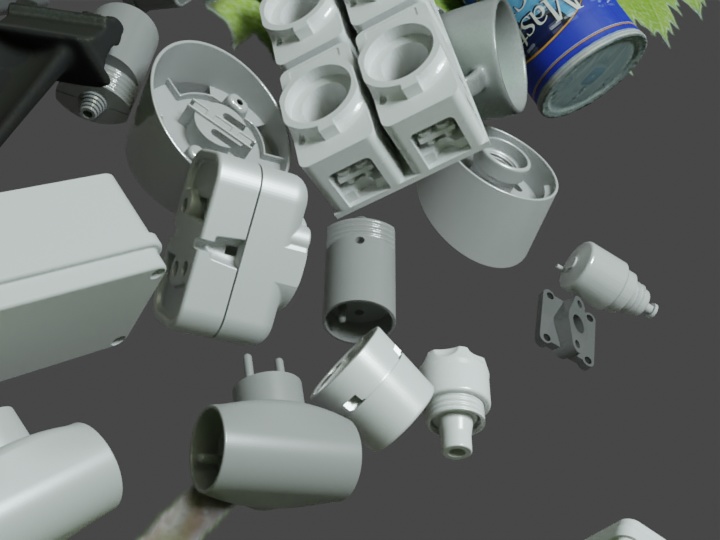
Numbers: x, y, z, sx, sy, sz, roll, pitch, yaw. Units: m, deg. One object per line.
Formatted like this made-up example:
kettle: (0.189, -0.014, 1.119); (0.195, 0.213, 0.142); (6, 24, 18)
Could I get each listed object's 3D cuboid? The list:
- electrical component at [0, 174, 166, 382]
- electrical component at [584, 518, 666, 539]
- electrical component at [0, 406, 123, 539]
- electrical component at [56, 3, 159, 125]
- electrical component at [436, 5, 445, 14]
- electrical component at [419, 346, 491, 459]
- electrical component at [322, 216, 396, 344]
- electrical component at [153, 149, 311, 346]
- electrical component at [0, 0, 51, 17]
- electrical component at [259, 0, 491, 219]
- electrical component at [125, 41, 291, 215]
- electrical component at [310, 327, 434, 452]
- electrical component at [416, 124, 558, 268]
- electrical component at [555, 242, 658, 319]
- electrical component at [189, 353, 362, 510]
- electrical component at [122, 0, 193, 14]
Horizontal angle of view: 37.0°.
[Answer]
electrical component: (-0.158, 0.007, 0.506); (0.113, 0.078, 0.057); (-18, 65, -43)
electrical component: (0.141, 0.192, 0.552); (0.109, 0.108, 0.056); (34, 46, -9)
electrical component: (-0.157, 0.086, 0.466); (0.077, 0.044, 0.079); (-24, 72, -45)
electrical component: (-0.150, -0.118, 0.638); (0.043, 0.043, 0.081); (26, 45, -17)
electrical component: (0.043, -0.174, 0.824); (0.055, 0.047, 0.055); (20, 47, -23)
electrical component: (0.055, 0.080, 0.630); (0.043, 0.043, 0.062); (20, 48, -23)
electrical component: (0.000, 0.000, 0.653); (0.043, 0.043, 0.081); (21, 46, -22)
electrical component: (-0.067, -0.011, 0.577); (0.059, 0.054, 0.095); (15, 93, -27)
electrical component: (-0.234, -0.182, 0.630); (0.077, 0.043, 0.079); (-25, 73, -45)
electrical component: (0.002, -0.138, 0.695); (0.060, 0.105, 0.186); (51, 19, -48)
electrical component: (-0.088, -0.079, 0.637); (0.099, 0.064, 0.099); (20, 47, -23)
electrical component: (0.008, 0.067, 0.597); (0.047, 0.055, 0.055); (44, 42, -3)
electrical component: (0.091, -0.058, 0.771); (0.099, 0.064, 0.099); (19, 35, -14)
electrical component: (0.182, 0.011, 0.780); (0.078, 0.040, 0.040); (30, 44, -13)
electrical component: (-0.046, 0.079, 0.555); (0.077, 0.044, 0.079); (11, 51, -30)
electrical component: (-0.121, -0.239, 0.701); (0.108, 0.056, 0.108); (-46, 127, -36)
